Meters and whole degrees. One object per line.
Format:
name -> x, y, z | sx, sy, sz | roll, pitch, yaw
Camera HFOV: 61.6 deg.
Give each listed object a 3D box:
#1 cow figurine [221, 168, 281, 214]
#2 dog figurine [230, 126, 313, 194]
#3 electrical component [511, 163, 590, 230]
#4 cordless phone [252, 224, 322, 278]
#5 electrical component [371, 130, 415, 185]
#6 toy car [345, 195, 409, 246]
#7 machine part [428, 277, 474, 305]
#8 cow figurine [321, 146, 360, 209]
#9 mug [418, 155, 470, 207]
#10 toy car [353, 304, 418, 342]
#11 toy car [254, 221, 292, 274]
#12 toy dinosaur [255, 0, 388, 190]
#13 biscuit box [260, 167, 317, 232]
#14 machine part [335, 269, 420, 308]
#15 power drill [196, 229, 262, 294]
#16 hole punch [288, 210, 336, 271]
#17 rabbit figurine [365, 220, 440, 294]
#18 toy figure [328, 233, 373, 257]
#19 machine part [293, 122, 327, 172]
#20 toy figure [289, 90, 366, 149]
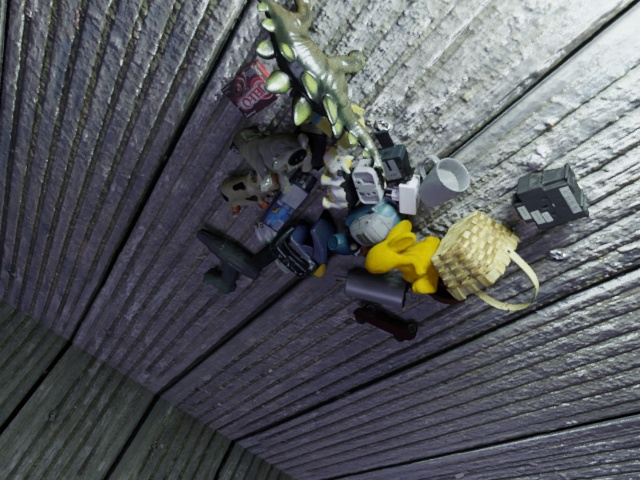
cow figurine -> -0.176, -0.143, 1.385 | 0.195, 0.085, 0.127 | -6, 136, 34
dog figurine -> -0.116, -0.222, 1.236 | 0.172, 0.121, 0.191 | -44, 64, 19
electrical component -> 0.471, -0.085, 1.112 | 0.134, 0.058, 0.114 | -17, 122, 40
cordless phone -> -0.093, 0.055, 1.484 | 0.184, 0.089, 0.146 | -33, 111, 35
electrical component -> 0.156, -0.182, 1.186 | 0.075, 0.048, 0.119 | -5, 133, 31
toy car -> 0.126, -0.038, 1.316 | 0.162, 0.103, 0.109 | -21, 120, 40
machine part -> 0.327, 0.087, 1.378 | 0.180, 0.056, 0.179 | 15, 138, 14
cow figurine -> 0.053, -0.144, 1.267 | 0.098, 0.068, 0.167 | 9, 141, 12
mug -> 0.255, -0.125, 1.174 | 0.109, 0.081, 0.107 | 48, 147, 6
toy car -> 0.198, 0.246, 1.621 | 0.202, 0.053, 0.089 | 26, 151, -5
toy car -> -0.116, 0.020, 1.544 | 0.074, 0.056, 0.201 | -8, 130, 35
toy dinosaur -> -0.003, -0.302, 1.027 | 0.471, 0.198, 0.105 | 43, 140, -17
biscuit box -> -0.084, -0.100, 1.393 | 0.059, 0.063, 0.202 | 34, 140, -10
machine part -> 0.158, 0.136, 1.506 | 0.243, 0.079, 0.079 | 12, 138, 15
power drill -> -0.305, 0.072, 1.696 | 0.232, 0.086, 0.207 | 29, 133, -7
hole punch -> -0.003, -0.004, 1.405 | 0.092, 0.142, 0.115 | -28, 110, 34
rabbit figurine -> 0.194, 0.043, 1.262 | 0.173, 0.122, 0.162 | 4, 120, -5
toy figure -> 0.091, 0.018, 1.403 | 0.154, 0.064, 0.057 | 10, 118, -40
machine part -> -0.016, -0.224, 1.243 | 0.084, 0.039, 0.138 | 5, 135, 12
toy figure -> 0.015, -0.265, 1.140 | 0.180, 0.089, 0.082 | 36, 145, -14
